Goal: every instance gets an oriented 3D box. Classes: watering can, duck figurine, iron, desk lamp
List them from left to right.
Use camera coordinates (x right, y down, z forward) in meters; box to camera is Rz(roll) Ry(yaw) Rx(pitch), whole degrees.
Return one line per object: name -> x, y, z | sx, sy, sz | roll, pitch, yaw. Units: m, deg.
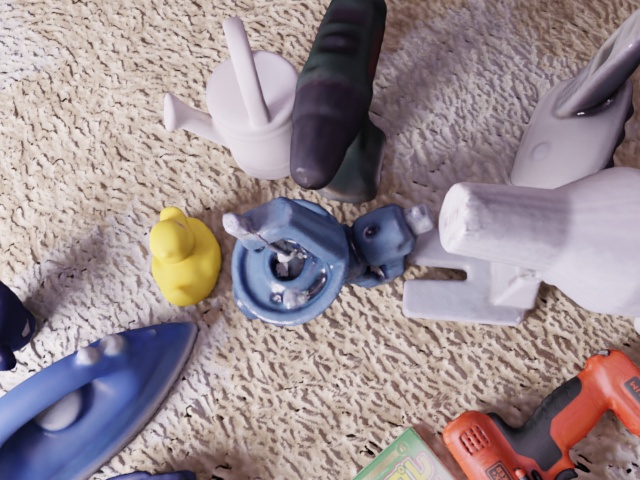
iron -> -0.241, 0.149, 0.541 | 0.258, 0.141, 0.118 | -39, 71, -8
duck figurine -> -0.151, 0.014, 0.607 | 0.077, 0.086, 0.104 | -8, 70, 4
watering can -> -0.073, -0.144, 0.596 | 0.173, 0.194, 0.100 | -35, 71, -6
desk lamp -> 0.178, 0.012, 0.504 | 0.203, 0.214, 0.118 | 2, 71, 7

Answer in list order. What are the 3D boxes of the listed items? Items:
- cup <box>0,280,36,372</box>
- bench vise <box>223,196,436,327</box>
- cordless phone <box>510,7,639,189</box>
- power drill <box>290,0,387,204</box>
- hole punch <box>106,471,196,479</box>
cup -> -0.335, 0.095, 0.595 | 0.117, 0.095, 0.092 | 42, 80, 18
bench vise -> -0.002, -0.007, 0.527 | 0.207, 0.220, 0.121 | -36, 71, -6
cordless phone -> 0.260, -0.125, 0.558 | 0.094, 0.185, 0.148 | 19, 74, 13
power drill -> 0.024, -0.119, 0.569 | 0.075, 0.208, 0.230 | 8, 72, 9
hole punch -> -0.169, 0.264, 0.520 | 0.108, 0.091, 0.101 | -13, 70, 2
